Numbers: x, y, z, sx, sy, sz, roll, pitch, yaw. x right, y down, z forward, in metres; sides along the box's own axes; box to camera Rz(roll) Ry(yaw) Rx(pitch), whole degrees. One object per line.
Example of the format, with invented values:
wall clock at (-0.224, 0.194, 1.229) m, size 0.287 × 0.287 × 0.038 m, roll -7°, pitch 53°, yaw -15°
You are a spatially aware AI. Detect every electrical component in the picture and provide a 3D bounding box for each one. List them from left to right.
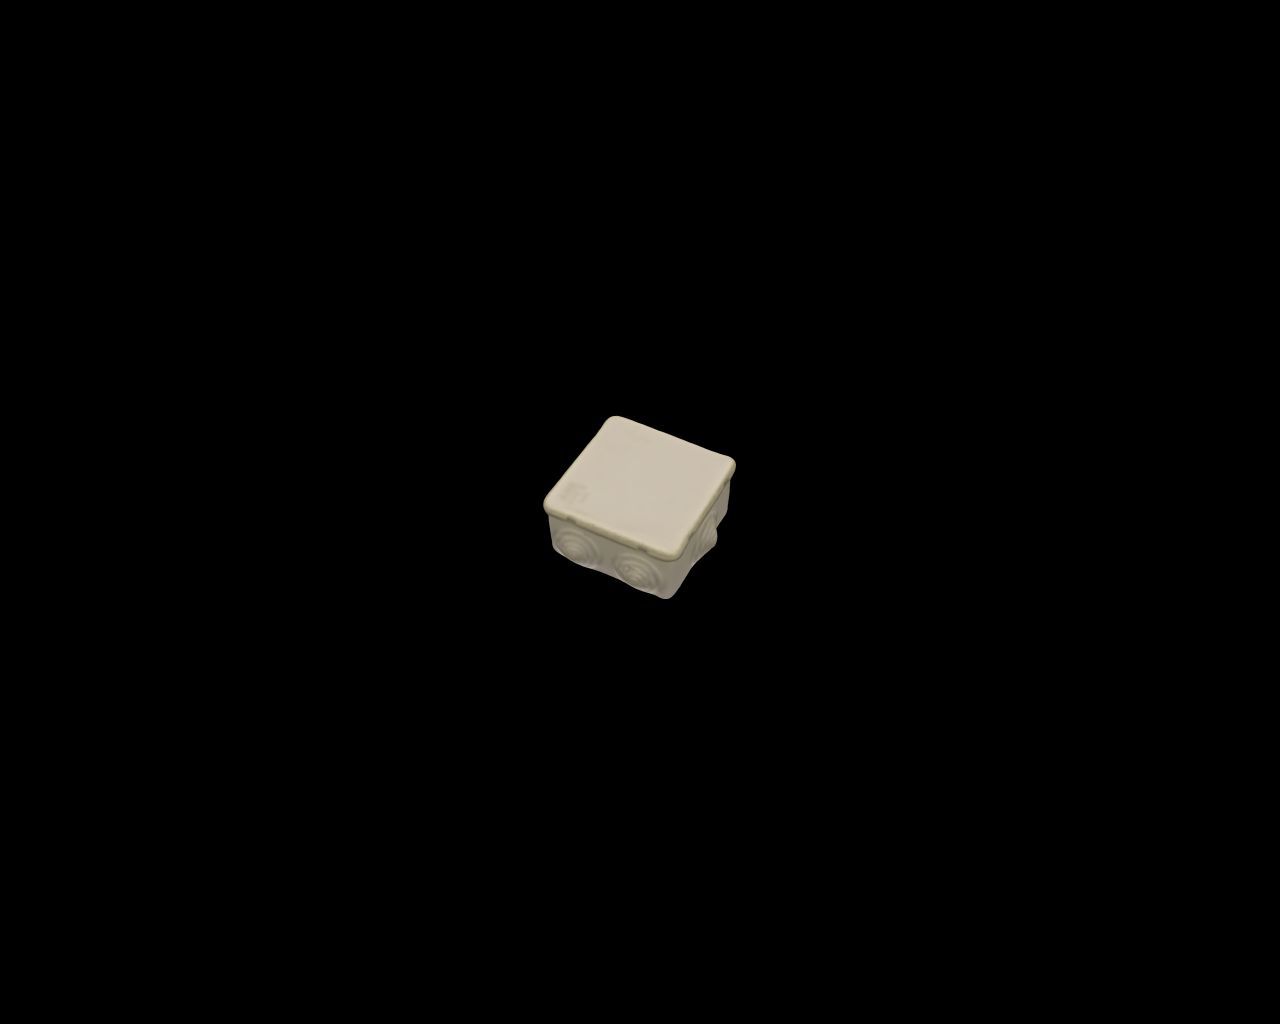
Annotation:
electrical component at (0.001, -0.003, 0.650) m, size 0.100 × 0.100 × 0.048 m, roll 22°, pitch -38°, yaw 18°
